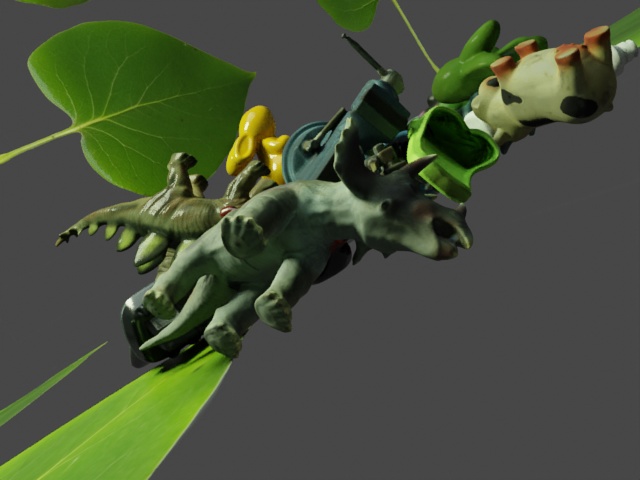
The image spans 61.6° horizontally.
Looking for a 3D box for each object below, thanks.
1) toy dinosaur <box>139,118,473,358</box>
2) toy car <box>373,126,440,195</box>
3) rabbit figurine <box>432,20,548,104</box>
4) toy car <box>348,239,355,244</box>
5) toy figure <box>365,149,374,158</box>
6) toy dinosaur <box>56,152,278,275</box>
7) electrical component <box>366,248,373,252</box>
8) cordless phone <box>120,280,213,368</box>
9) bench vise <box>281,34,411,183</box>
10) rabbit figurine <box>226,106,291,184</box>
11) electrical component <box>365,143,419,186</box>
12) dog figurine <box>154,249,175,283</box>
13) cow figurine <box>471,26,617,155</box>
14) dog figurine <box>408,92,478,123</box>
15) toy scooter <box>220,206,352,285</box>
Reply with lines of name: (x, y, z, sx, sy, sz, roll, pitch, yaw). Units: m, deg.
toy dinosaur: (-0.053, 0.008, 0.542, 0.405, 0.131, 0.192, -21, 18, 45)
toy car: (0.122, -0.092, 0.761, 0.103, 0.109, 0.162, -53, 9, 27)
rabbit figurine: (0.268, -0.258, 0.858, 0.170, 0.121, 0.159, -9, -18, 4)
toy car: (-0.002, -0.002, 0.782, 0.073, 0.056, 0.202, -36, 8, -33)
toy figure: (0.068, -0.127, 0.919, 0.089, 0.180, 0.082, 20, 9, 41)
toy dinosaur: (-0.223, -0.033, 0.851, 0.472, 0.105, 0.198, 3, 64, 26)
electrical component: (0.048, -0.020, 0.650, 0.021, 0.063, 0.094, -30, 8, 16)
cordless phone: (-0.197, 0.118, 0.741, 0.146, 0.089, 0.184, -33, -14, -34)
bench vise: (0.021, -0.135, 0.750, 0.223, 0.129, 0.241, -67, 16, -5)
rabbit figurine: (-0.101, -0.169, 1.023, 0.162, 0.173, 0.122, -28, -2, -22)
electrical component: (0.085, -0.061, 0.618, 0.045, 0.102, 0.078, -27, 9, -2)
dog figurine: (-0.295, 0.065, 1.036, 0.121, 0.190, 0.172, -27, 10, 39)
cow figurine: (0.263, -0.172, 0.652, 0.085, 0.127, 0.195, -34, 21, -18)
dog figurine: (0.184, -0.175, 0.982, 0.219, 0.108, 0.191, -39, -8, -24)
toy scooter: (-0.055, 0.002, 0.659, 0.184, 0.135, 0.075, -26, 7, 34)
